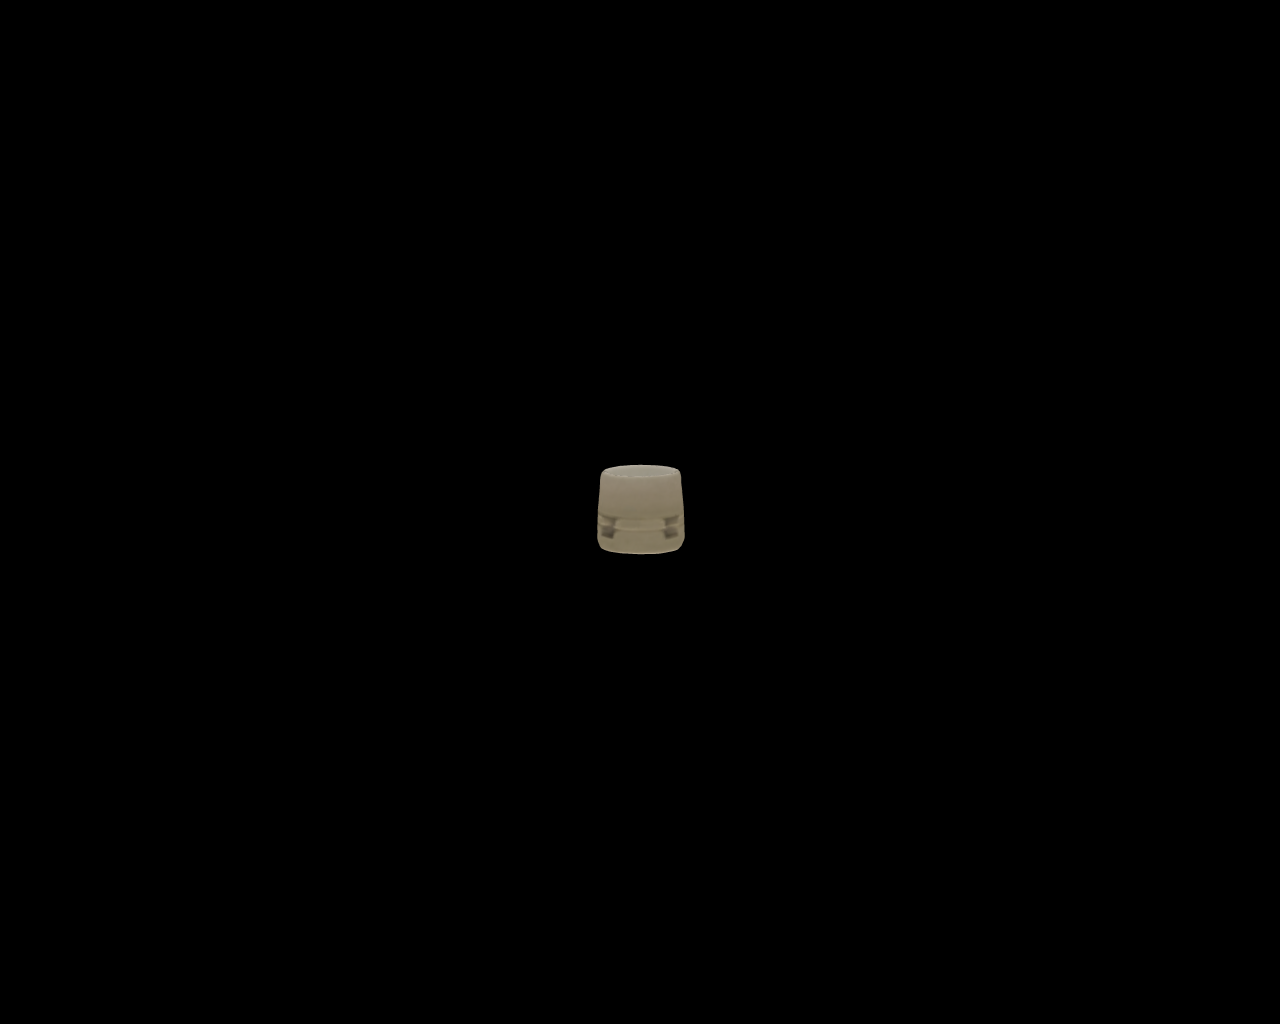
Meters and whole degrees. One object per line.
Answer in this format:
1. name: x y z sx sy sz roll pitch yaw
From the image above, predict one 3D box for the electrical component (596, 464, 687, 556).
1. electrical component: 0.001 -0.003 0.650 0.055 0.047 0.055 0 11 0
